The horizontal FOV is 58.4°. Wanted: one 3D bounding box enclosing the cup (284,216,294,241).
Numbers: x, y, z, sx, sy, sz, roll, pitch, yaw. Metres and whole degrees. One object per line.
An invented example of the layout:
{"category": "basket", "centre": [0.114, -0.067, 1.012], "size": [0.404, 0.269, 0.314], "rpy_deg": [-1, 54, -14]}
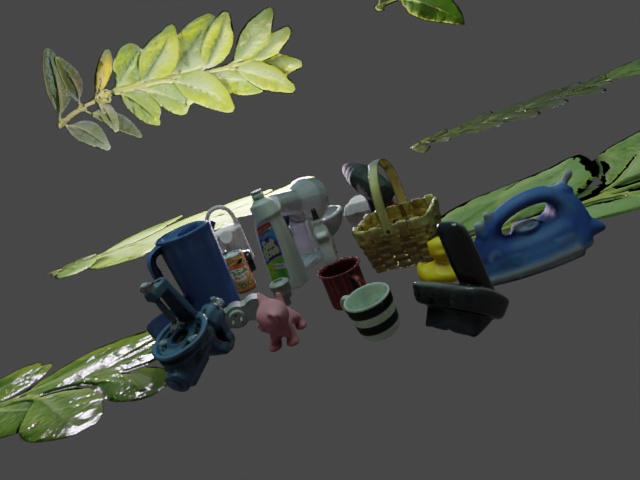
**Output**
{"category": "cup", "centre": [-0.112, -0.023, 1.734], "size": [0.092, 0.095, 0.117], "rpy_deg": [-27, 17, -18]}

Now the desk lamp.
{"category": "desk lamp", "centre": [-0.055, -0.044, 1.511], "size": [0.117, 0.214, 0.204], "rpy_deg": [-9, 20, 38]}

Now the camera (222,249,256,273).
{"category": "camera", "centre": [-0.250, 0.075, 1.580], "size": [0.137, 0.101, 0.143], "rpy_deg": [-23, 16, -6]}

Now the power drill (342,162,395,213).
{"category": "power drill", "centre": [0.132, -0.090, 1.430], "size": [0.076, 0.209, 0.229], "rpy_deg": [-25, 16, -12]}

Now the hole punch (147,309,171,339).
{"category": "hole punch", "centre": [-0.307, 0.202, 1.256], "size": [0.109, 0.091, 0.100], "rpy_deg": [-32, 19, -32]}

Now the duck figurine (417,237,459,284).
{"category": "duck figurine", "centre": [0.234, 0.035, 1.112], "size": [0.104, 0.086, 0.077], "rpy_deg": [-15, 17, 22]}

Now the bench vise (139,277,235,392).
{"category": "bench vise", "centre": [-0.270, 0.156, 1.121], "size": [0.121, 0.220, 0.207], "rpy_deg": [-18, 16, 11]}

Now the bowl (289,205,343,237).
{"category": "bowl", "centre": [-0.004, -0.037, 1.678], "size": [0.167, 0.075, 0.167], "rpy_deg": [-20, 16, 6]}

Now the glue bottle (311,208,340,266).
{"category": "glue bottle", "centre": [0.012, 0.005, 1.339], "size": [0.037, 0.173, 0.078], "rpy_deg": [-21, 16, 3]}

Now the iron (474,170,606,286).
{"category": "iron", "centre": [0.361, -0.019, 1.025], "size": [0.258, 0.141, 0.118], "rpy_deg": [-22, 16, -3]}

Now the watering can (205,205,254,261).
{"category": "watering can", "centre": [-0.277, -0.012, 1.730], "size": [0.101, 0.194, 0.172], "rpy_deg": [-30, 18, -27]}

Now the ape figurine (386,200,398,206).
{"category": "ape figurine", "centre": [0.182, -0.091, 1.581], "size": [0.078, 0.092, 0.076], "rpy_deg": [-26, 17, -14]}

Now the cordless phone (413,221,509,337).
{"category": "cordless phone", "centre": [0.208, 0.050, 0.917], "size": [0.094, 0.185, 0.147], "rpy_deg": [-33, 20, -35]}

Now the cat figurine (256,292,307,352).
{"category": "cat figurine", "centre": [-0.083, 0.146, 1.102], "size": [0.067, 0.118, 0.128], "rpy_deg": [-17, 17, 14]}

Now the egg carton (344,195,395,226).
{"category": "egg carton", "centre": [0.147, -0.098, 1.692], "size": [0.150, 0.069, 0.107], "rpy_deg": [-14, 18, 24]}
